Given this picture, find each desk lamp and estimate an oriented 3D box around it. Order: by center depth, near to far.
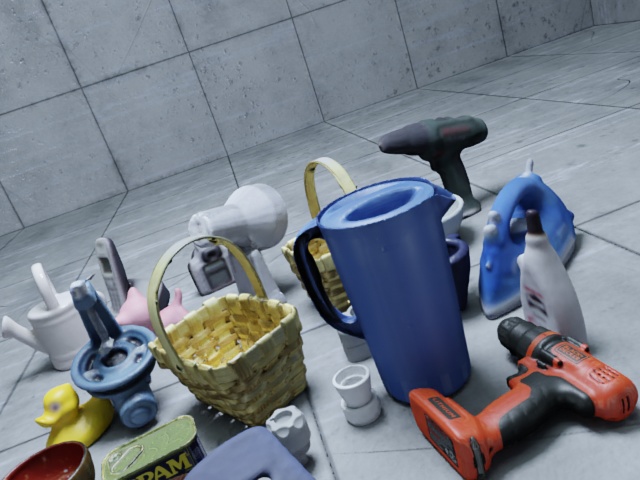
[{"bbox_3d":[-0.134,0.026,0.992,0.117,0.214,0.204,-5,24,33],"label":"desk lamp"}]

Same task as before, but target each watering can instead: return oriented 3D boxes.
[{"bbox_3d":[-0.486,0.136,1.047,0.100,0.194,0.173,2,28,45],"label":"watering can"}]

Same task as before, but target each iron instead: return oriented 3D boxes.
[{"bbox_3d":[0.281,-0.013,0.829,0.118,0.142,0.259,-2,26,39],"label":"iron"}]

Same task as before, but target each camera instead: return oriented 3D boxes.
[{"bbox_3d":[-0.219,0.033,1.223,0.143,0.101,0.136,-25,20,-18],"label":"camera"}]

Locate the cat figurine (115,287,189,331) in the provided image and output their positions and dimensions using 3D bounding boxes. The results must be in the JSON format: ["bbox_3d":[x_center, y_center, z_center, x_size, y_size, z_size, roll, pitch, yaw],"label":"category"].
[{"bbox_3d":[-0.289,0.131,0.997,0.128,0.118,0.067,-27,21,-22],"label":"cat figurine"}]

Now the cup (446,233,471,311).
[{"bbox_3d":[0.180,0.051,0.819,0.091,0.095,0.118,-3,25,37],"label":"cup"}]

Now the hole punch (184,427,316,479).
[{"bbox_3d":[-0.058,0.241,0.528,0.109,0.091,0.100,-32,23,-32],"label":"hole punch"}]

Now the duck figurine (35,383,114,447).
[{"bbox_3d":[-0.347,0.240,0.801,0.077,0.086,0.105,-4,24,36],"label":"duck figurine"}]

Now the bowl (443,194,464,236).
[{"bbox_3d":[0.184,-0.020,1.036,0.167,0.075,0.167,-16,20,6],"label":"bowl"}]

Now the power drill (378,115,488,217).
[{"bbox_3d":[0.234,-0.139,1.111,0.230,0.209,0.075,-26,21,-19],"label":"power drill"}]

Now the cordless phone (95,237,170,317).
[{"bbox_3d":[-0.366,0.082,1.096,0.147,0.185,0.094,-4,25,36],"label":"cordless phone"}]

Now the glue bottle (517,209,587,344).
[{"bbox_3d":[0.255,0.044,0.651,0.037,0.173,0.078,-24,20,-14],"label":"glue bottle"}]

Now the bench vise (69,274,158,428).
[{"bbox_3d":[-0.318,0.147,0.825,0.122,0.220,0.206,-33,24,-35],"label":"bench vise"}]
